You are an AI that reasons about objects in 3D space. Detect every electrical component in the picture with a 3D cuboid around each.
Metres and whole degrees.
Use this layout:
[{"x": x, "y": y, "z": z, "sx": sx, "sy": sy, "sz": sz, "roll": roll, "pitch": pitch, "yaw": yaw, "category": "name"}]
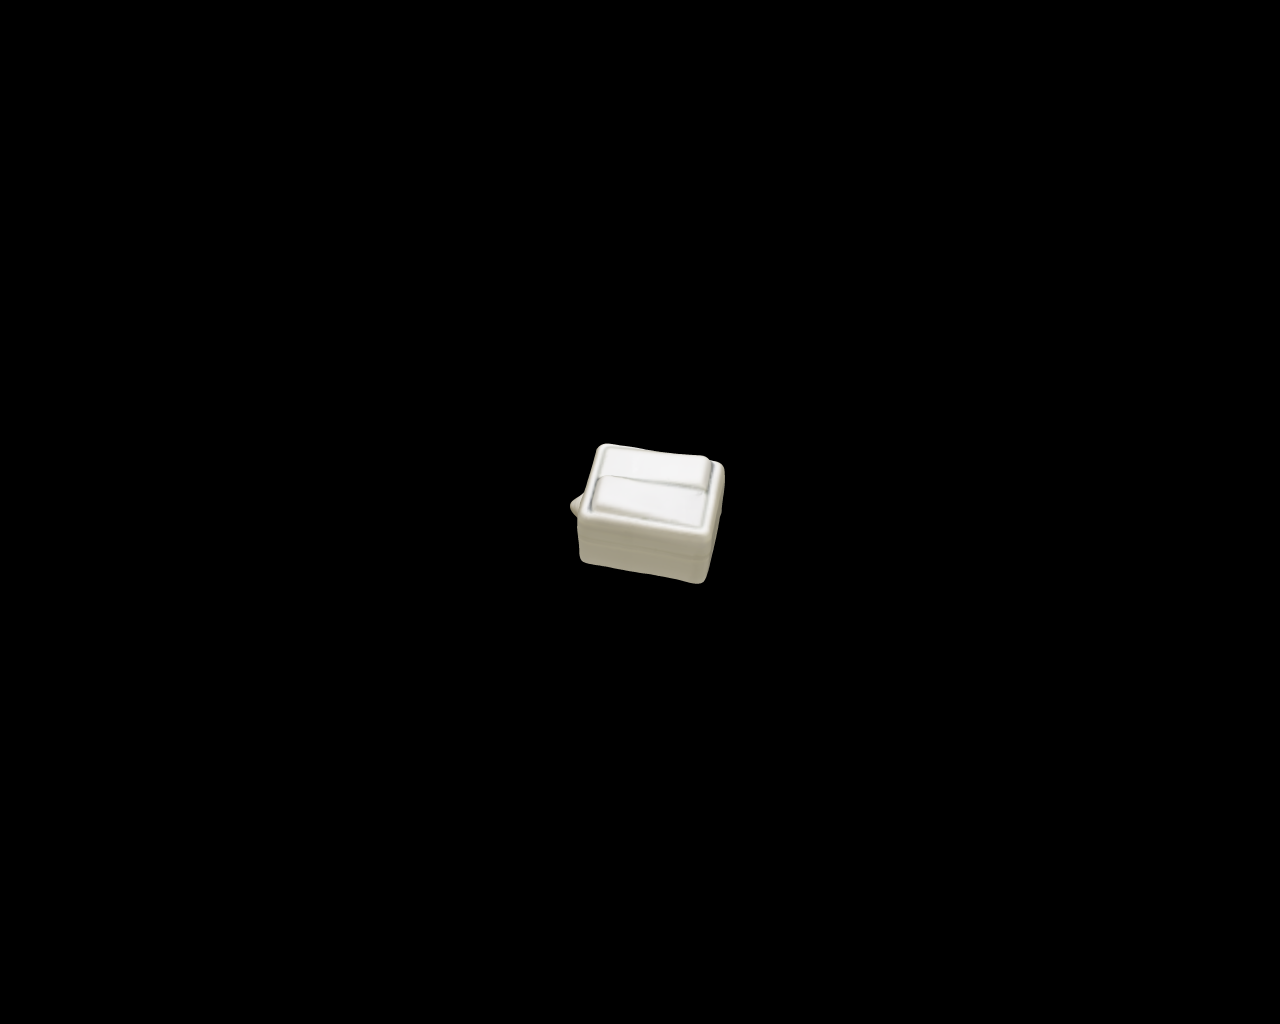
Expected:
[{"x": 0.001, "y": -0.003, "z": 0.650, "sx": 0.096, "sy": 0.062, "sz": 0.061, "roll": 10, "pitch": -36, "yaw": 8, "category": "electrical component"}]
